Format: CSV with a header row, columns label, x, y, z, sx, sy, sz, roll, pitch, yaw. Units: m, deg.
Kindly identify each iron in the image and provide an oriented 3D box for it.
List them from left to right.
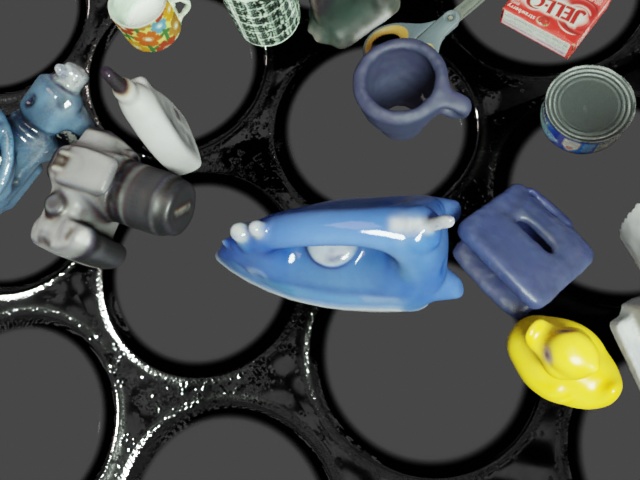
label,x,y,z,sx,sy,sz,roll,pitch,yaw
iron,0.005,0.002,0.537,0.258,0.141,0.118,-1,76,9

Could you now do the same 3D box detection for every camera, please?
label,x,y,z,sx,sy,sz,roll,pitch,yaw
camera,-0.213,-0.038,0.604,0.136,0.101,0.143,17,79,13

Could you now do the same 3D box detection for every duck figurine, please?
label,x,y,z,sx,sy,sz,roll,pitch,yaw
duck figurine,0.221,0.106,0.506,0.104,0.086,0.077,37,84,16

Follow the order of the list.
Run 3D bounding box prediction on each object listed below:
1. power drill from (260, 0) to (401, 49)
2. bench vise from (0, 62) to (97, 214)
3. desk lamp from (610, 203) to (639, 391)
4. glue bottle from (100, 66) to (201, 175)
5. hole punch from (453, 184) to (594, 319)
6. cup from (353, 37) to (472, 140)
label,x,y,z,sx,sy,sz,roll,pitch,yaw
power drill,0.028,-0.298,0.574,0.229,0.208,0.075,-36,73,-1
bench vise,-0.347,-0.125,0.584,0.121,0.220,0.207,30,82,15
desk lamp,0.312,0.054,0.438,0.118,0.214,0.203,-20,74,4
glue bottle,-0.174,-0.128,0.582,0.037,0.173,0.078,-22,73,3
hole punch,0.188,0.004,0.534,0.101,0.091,0.108,-42,73,-3
cup,0.095,-0.138,0.582,0.117,0.095,0.092,23,81,14
